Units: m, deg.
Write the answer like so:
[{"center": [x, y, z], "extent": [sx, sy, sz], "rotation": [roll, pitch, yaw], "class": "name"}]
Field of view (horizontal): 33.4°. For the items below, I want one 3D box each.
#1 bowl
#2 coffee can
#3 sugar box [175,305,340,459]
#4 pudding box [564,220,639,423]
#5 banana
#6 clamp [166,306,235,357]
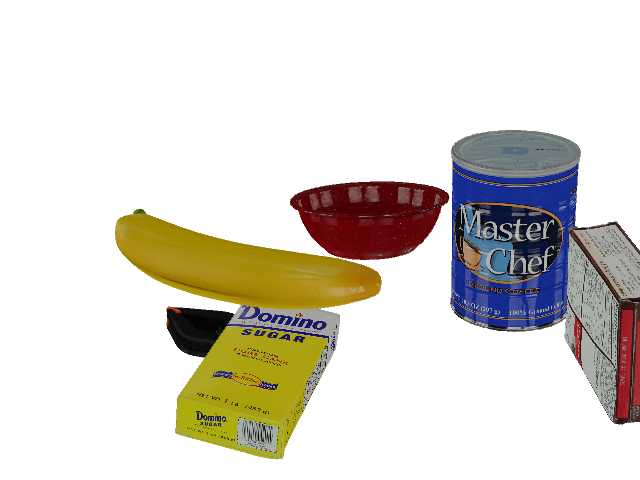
[{"center": [0.051, -0.018, 1.083], "extent": [0.162, 0.055, 0.162], "rotation": [-3, 14, 1], "class": "bowl"}, {"center": [0.159, -0.010, 0.884], "extent": [0.103, 0.140, 0.103], "rotation": [-2, 23, 1], "class": "coffee can"}, {"center": [-0.050, 0.112, 0.926], "extent": [0.093, 0.048, 0.176], "rotation": [13, 32, 10], "class": "sugar box"}, {"center": [0.191, 0.051, 0.691], "extent": [0.039, 0.090, 0.113], "rotation": [-5, 25, -4], "class": "pudding box"}, {"center": [-0.061, 0.010, 0.673], "extent": [0.198, 0.037, 0.069], "rotation": [17, 35, 27], "class": "banana"}, {"center": [-0.109, 0.124, 1.263], "extent": [0.210, 0.036, 0.164], "rotation": [15, 23, 26], "class": "clamp"}]
